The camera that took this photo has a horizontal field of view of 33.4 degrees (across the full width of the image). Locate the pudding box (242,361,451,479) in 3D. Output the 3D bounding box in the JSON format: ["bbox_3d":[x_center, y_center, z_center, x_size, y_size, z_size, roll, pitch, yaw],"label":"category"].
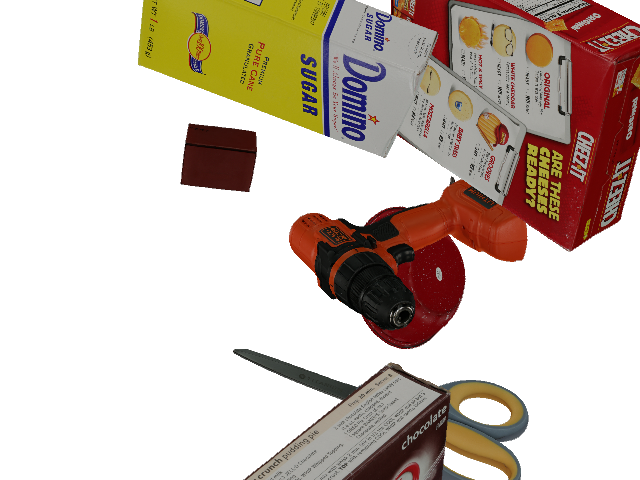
[{"bbox_3d":[0.009,0.119,0.463,0.039,0.090,0.113,25,41,31],"label":"pudding box"}]

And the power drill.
[{"bbox_3d":[0.086,0.008,0.945,0.187,0.057,0.185,-15,30,-22],"label":"power drill"}]

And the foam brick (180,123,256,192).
[{"bbox_3d":[-0.111,-0.091,1.168,0.078,0.051,0.053,7,30,-6],"label":"foam brick"}]

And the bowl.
[{"bbox_3d":[0.111,0.039,1.187,0.161,0.162,0.055,0,-6,-42],"label":"bowl"}]

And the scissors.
[{"bbox_3d":[0.049,0.098,0.699,0.202,0.016,0.096,30,44,25],"label":"scissors"}]

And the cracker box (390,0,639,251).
[{"bbox_3d":[0.145,-0.118,0.818,0.072,0.164,0.214,-27,48,-30],"label":"cracker box"}]

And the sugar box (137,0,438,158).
[{"bbox_3d":[-0.024,-0.120,0.672,0.176,0.048,0.093,22,-31,1],"label":"sugar box"}]
